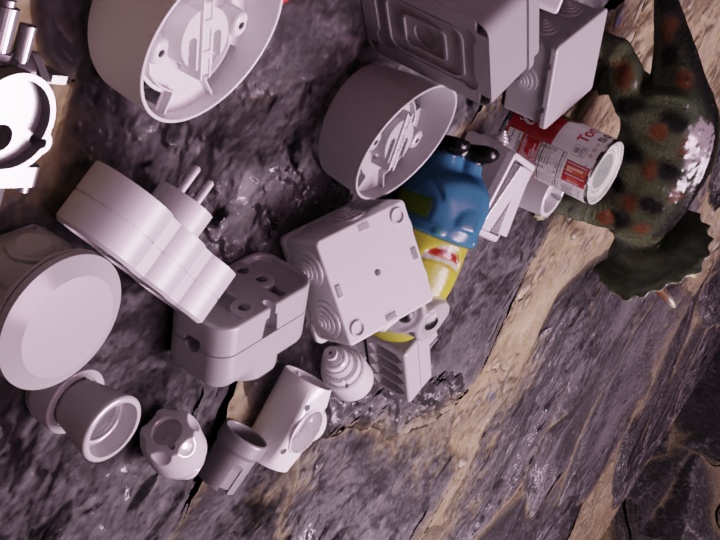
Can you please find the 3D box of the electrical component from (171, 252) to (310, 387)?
[{"bbox_3d":[-0.083,0.036,0.744,0.095,0.054,0.059,-31,142,-45],"label":"electrical component"}]

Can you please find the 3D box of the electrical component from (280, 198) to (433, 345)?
[{"bbox_3d":[0.000,0.000,0.802,0.100,0.048,0.099,-28,109,-30],"label":"electrical component"}]

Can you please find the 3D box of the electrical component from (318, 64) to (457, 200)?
[{"bbox_3d":[0.019,-0.099,0.776,0.099,0.064,0.099,-42,148,-33],"label":"electrical component"}]

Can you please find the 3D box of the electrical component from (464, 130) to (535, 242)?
[{"bbox_3d":[0.117,-0.079,0.974,0.096,0.061,0.062,-63,154,5],"label":"electrical component"}]

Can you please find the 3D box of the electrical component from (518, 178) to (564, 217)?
[{"bbox_3d":[0.178,-0.086,1.092,0.055,0.047,0.055,-42,148,-33],"label":"electrical component"}]

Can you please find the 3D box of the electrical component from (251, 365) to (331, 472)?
[{"bbox_3d":[-0.053,0.125,0.898,0.077,0.044,0.079,-61,154,3],"label":"electrical component"}]

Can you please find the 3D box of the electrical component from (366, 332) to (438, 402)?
[{"bbox_3d":[0.048,0.067,1.016,0.075,0.047,0.083,-48,151,-27],"label":"electrical component"}]

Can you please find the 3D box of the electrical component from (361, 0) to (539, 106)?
[{"bbox_3d":[0.061,-0.172,0.722,0.057,0.113,0.078,-46,150,-22],"label":"electrical component"}]

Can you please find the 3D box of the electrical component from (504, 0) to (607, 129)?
[{"bbox_3d":[0.176,-0.191,0.981,0.100,0.048,0.099,-41,148,-35],"label":"electrical component"}]

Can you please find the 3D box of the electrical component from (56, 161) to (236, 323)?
[{"bbox_3d":[-0.112,-0.027,0.629,0.073,0.052,0.138,-55,153,-9],"label":"electrical component"}]

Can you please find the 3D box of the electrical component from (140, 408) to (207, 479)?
[{"bbox_3d":[-0.130,0.129,0.766,0.043,0.043,0.062,-48,152,-24],"label":"electrical component"}]

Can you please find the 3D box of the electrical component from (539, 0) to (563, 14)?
[{"bbox_3d":[0.140,-0.252,0.800,0.108,0.056,0.108,-69,180,-73],"label":"electrical component"}]

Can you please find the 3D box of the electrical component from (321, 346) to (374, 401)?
[{"bbox_3d":[-0.015,0.085,0.930,0.040,0.040,0.078,-54,153,-12],"label":"electrical component"}]

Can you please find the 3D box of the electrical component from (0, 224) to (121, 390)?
[{"bbox_3d":[-0.172,0.019,0.572,0.080,0.051,0.080,-42,148,-33],"label":"electrical component"}]

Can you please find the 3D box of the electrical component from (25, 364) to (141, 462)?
[{"bbox_3d":[-0.166,0.081,0.641,0.045,0.055,0.045,-42,148,-33],"label":"electrical component"}]

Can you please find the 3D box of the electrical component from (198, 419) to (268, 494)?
[{"bbox_3d":[-0.101,0.147,0.842,0.046,0.040,0.040,-57,154,6],"label":"electrical component"}]

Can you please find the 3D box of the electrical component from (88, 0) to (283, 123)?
[{"bbox_3d":[-0.089,-0.125,0.557,0.099,0.064,0.099,-42,148,-34],"label":"electrical component"}]
